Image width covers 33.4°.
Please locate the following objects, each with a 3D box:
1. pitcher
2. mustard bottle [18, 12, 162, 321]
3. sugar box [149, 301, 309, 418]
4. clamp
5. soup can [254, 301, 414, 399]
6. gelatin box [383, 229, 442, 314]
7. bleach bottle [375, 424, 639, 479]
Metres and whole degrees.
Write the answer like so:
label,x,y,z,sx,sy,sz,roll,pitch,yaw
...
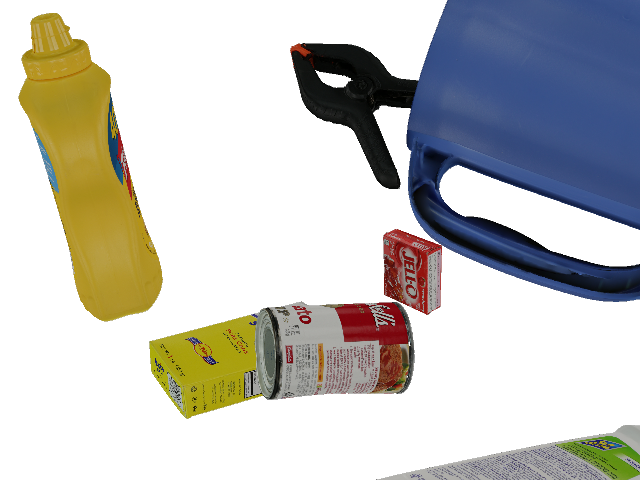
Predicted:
label,x,y,z,sx,sy,sz,roll,pitch,yaw
pitcher,0.168,-0.053,0.520,0.243,0.149,0.144,24,37,11
mustard bottle,-0.150,-0.051,0.684,0.058,0.191,0.096,-14,27,-6
sugar box,-0.073,0.116,1.072,0.176,0.048,0.093,-16,32,-24
clamp,0.049,-0.129,0.940,0.120,0.172,0.039,-35,-25,-21
soup can,0.008,0.080,0.775,0.102,0.068,0.069,-1,0,-16
gelatin box,0.113,0.038,1.320,0.030,0.089,0.073,-26,35,-37
bleach bottle,0.153,0.157,0.624,0.250,0.068,0.103,-8,20,-24
